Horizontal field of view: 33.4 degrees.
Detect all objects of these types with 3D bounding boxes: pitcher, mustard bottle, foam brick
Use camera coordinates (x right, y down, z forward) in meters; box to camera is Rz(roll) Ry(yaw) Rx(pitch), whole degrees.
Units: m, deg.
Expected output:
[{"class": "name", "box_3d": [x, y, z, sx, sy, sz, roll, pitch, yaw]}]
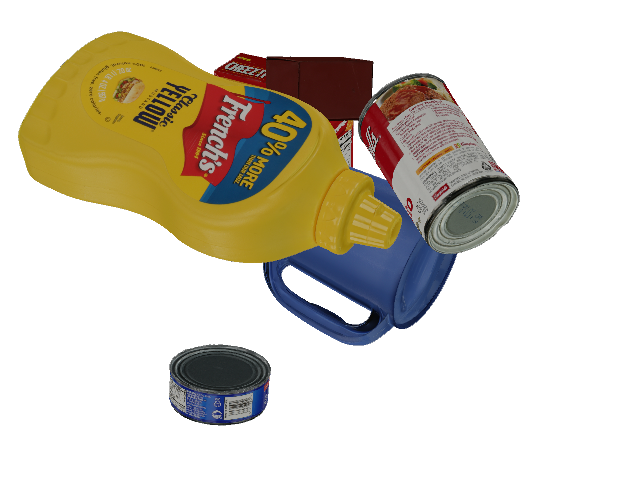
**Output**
[{"class": "pitcher", "box_3d": [0.007, -0.009, 1.082, 0.243, 0.145, 0.149, 25, 27, 25]}, {"class": "mustard bottle", "box_3d": [-0.049, -0.039, 0.537, 0.192, 0.096, 0.058, 23, -36, 17]}, {"class": "foam brick", "box_3d": [-0.001, -0.128, 0.904, 0.078, 0.051, 0.053, -6, 15, -33]}]

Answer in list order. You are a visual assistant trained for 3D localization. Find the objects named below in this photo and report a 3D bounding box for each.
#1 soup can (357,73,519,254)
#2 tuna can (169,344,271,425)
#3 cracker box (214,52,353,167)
[{"class": "soup can", "box_3d": [0.076, -0.050, 0.692, 0.068, 0.102, 0.068, -19, -36, -14]}, {"class": "tuna can", "box_3d": [-0.086, 0.122, 0.906, 0.086, 0.034, 0.086, 4, 20, -2]}, {"class": "cracker box", "box_3d": [-0.046, -0.109, 1.327, 0.164, 0.214, 0.072, 17, 37, 24]}]
